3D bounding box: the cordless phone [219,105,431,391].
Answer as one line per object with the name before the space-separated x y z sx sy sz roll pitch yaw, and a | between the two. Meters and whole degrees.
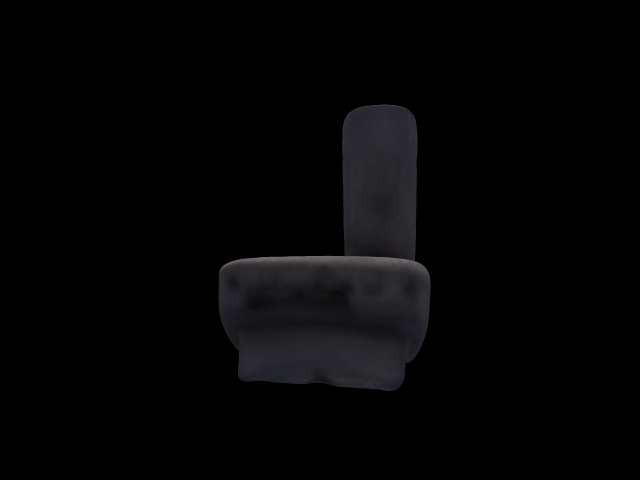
cordless phone | 0.004 0.001 0.400 0.147 0.185 0.094 0 4 0
